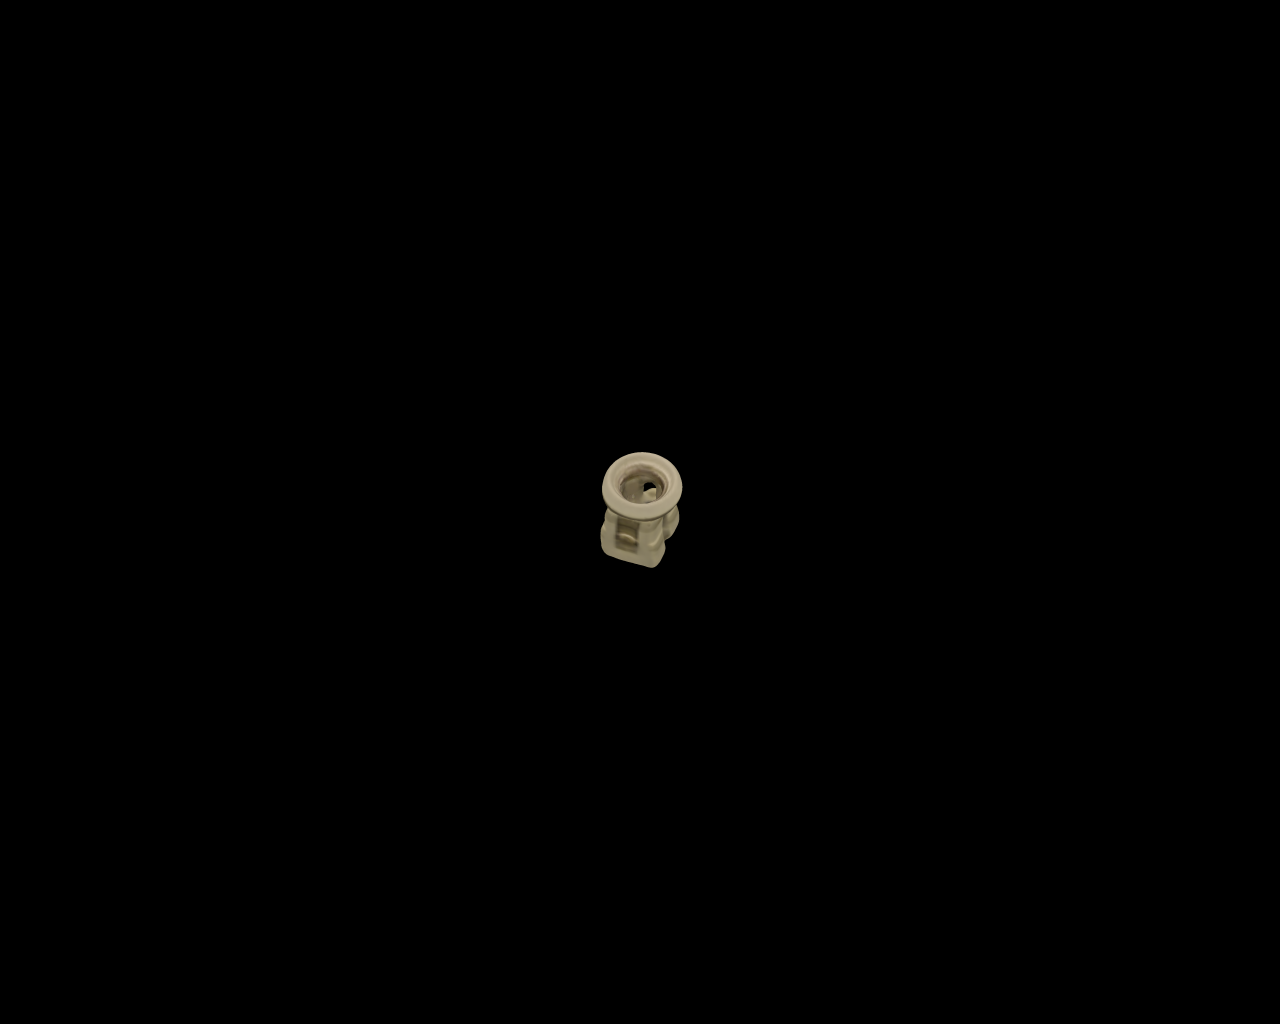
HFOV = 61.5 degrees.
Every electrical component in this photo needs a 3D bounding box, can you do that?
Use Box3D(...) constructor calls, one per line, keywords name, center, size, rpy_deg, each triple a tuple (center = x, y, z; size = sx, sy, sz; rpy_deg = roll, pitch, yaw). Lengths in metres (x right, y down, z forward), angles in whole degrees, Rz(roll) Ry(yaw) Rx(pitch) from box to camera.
Box3D(name="electrical component", center=(0.001, -0.003, 0.650), size=(0.048, 0.066, 0.055), rpy_deg=(16, -39, 13))
